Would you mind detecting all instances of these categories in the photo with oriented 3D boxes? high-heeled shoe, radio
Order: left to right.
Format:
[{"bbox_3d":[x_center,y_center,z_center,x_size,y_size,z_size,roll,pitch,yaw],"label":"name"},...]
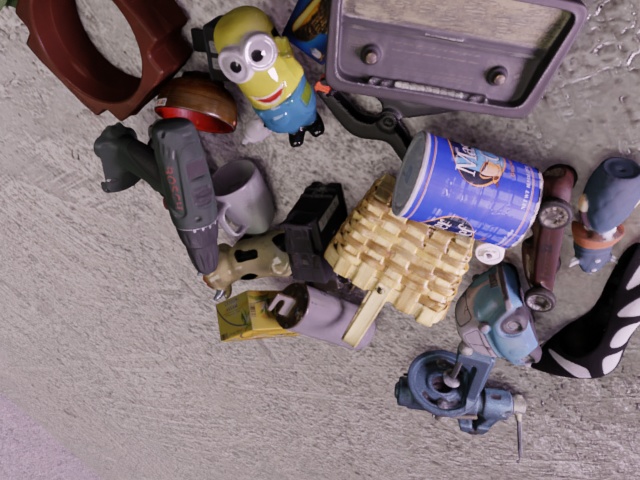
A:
[{"bbox_3d":[0.119,-0.203,0.531,0.230,0.073,0.131,10,138,-2],"label":"radio"},{"bbox_3d":[0.356,0.099,0.715,0.249,0.086,0.145,-31,106,38],"label":"high-heeled shoe"}]

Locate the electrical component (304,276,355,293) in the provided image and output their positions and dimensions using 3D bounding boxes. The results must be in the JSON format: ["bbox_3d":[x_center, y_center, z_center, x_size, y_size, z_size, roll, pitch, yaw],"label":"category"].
[{"bbox_3d":[0.015,0.057,0.894,0.102,0.045,0.078,-22,87,37],"label":"electrical component"}]

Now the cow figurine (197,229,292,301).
[{"bbox_3d":[-0.113,0.034,0.881,0.195,0.127,0.085,-7,121,31],"label":"cow figurine"}]

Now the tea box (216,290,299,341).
[{"bbox_3d":[-0.080,0.128,0.921,0.169,0.068,0.098,7,155,-44],"label":"tea box"}]

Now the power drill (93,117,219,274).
[{"bbox_3d":[-0.235,-0.074,0.784,0.208,0.086,0.231,28,133,34],"label":"power drill"}]

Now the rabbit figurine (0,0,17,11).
[{"bbox_3d":[-0.437,-0.407,0.701,0.159,0.121,0.170,33,119,9],"label":"rabbit figurine"}]

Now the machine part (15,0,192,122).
[{"bbox_3d":[-0.289,-0.281,0.726,0.201,0.087,0.201,46,135,-17],"label":"machine part"}]

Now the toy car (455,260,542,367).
[{"bbox_3d":[0.244,0.110,0.758,0.103,0.109,0.161,-15,129,23],"label":"toy car"}]

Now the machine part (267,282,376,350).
[{"bbox_3d":[0.012,0.126,0.878,0.079,0.079,0.243,-19,147,39],"label":"machine part"}]

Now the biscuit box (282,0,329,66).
[{"bbox_3d":[0.033,-0.285,0.562,0.063,0.059,0.202,35,136,-4],"label":"biscuit box"}]

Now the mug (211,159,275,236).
[{"bbox_3d":[-0.116,-0.051,0.828,0.081,0.109,0.107,-6,139,25],"label":"mug"}]

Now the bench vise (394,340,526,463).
[{"bbox_3d":[0.240,0.237,0.876,0.224,0.129,0.240,15,138,13],"label":"bench vise"}]

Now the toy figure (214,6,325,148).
[{"bbox_3d":[-0.060,-0.189,0.639,0.089,0.082,0.180,52,-176,38],"label":"toy figure"}]

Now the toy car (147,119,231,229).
[{"bbox_3d":[-0.207,-0.103,0.863,0.074,0.056,0.201,1,127,37],"label":"toy car"}]

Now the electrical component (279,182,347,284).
[{"bbox_3d":[-0.002,-0.002,0.795,0.058,0.115,0.134,8,130,26],"label":"electrical component"}]

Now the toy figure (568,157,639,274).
[{"bbox_3d":[0.333,-0.024,0.632,0.064,0.058,0.154,18,140,23],"label":"toy figure"}]

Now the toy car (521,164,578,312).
[{"bbox_3d":[0.278,0.002,0.662,0.053,0.089,0.201,8,133,20],"label":"toy car"}]

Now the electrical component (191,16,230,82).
[{"bbox_3d":[-0.122,-0.247,0.692,0.119,0.048,0.074,16,133,14],"label":"electrical component"}]
